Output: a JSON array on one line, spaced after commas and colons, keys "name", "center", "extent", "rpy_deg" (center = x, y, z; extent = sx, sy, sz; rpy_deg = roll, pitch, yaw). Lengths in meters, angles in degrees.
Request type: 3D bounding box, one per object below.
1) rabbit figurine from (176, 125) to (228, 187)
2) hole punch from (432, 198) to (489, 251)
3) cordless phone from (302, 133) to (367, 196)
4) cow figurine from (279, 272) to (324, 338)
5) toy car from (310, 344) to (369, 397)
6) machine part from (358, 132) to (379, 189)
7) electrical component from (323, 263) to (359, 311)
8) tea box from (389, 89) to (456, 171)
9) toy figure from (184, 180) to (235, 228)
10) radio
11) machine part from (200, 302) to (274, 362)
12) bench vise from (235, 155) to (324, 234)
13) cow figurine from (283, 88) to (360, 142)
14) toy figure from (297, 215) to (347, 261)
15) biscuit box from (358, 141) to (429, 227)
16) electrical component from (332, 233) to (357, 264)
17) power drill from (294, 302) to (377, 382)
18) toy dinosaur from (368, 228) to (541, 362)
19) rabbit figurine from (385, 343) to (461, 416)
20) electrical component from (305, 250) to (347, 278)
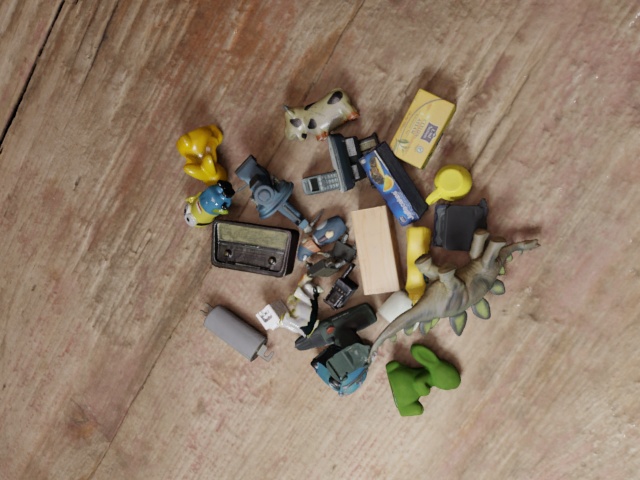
[{"name": "rabbit figurine", "center": [-0.303, -0.213, 1.449], "extent": [0.122, 0.162, 0.173], "rpy_deg": [-25, 102, 5]}, {"name": "hole punch", "center": [0.332, -0.031, 1.284], "extent": [0.116, 0.092, 0.142], "rpy_deg": [3, 92, -14]}, {"name": "cordless phone", "center": [0.015, -0.186, 1.361], "extent": [0.184, 0.089, 0.146], "rpy_deg": [-8, 101, 44]}, {"name": "cow figurine", "center": [-0.034, 0.164, 1.382], "extent": [0.098, 0.068, 0.167], "rpy_deg": [28, 56, -6]}, {"name": "toy car", "center": [0.054, 0.340, 1.364], "extent": [0.162, 0.109, 0.102], "rpy_deg": [15, 135, 49]}, {"name": "machine part", "center": [0.132, -0.195, 1.357], "extent": [0.084, 0.039, 0.139], "rpy_deg": [-22, 84, 9]}, {"name": "electrical component", "center": [0.065, 0.119, 1.372], "extent": [0.048, 0.075, 0.119], "rpy_deg": [40, 100, 13]}, {"name": "tea box", "center": [0.246, -0.265, 1.301], "extent": [0.098, 0.068, 0.169], "rpy_deg": [29, 99, 15]}, {"name": "toy figure", "center": [-0.296, -0.092, 1.450], "extent": [0.180, 0.089, 0.082], "rpy_deg": [-33, 49, 32]}, {"name": "radio", "center": [-0.178, 0.022, 1.444], "extent": [0.230, 0.073, 0.131], "rpy_deg": [9, 95, 18]}, {"name": "machine part", "center": [-0.231, 0.253, 1.469], "extent": [0.243, 0.079, 0.079], "rpy_deg": [34, 102, 13]}, {"name": "bench vise", "center": [-0.113, -0.105, 1.384], "extent": [0.240, 0.224, 0.129], "rpy_deg": [42, 88, -21]}, {"name": "cow figurine", "center": [-0.010, -0.316, 1.373], "extent": [0.195, 0.085, 0.127], "rpy_deg": [-30, 89, 19]}, {"name": "toy figure", "center": [-0.002, -0.003, 1.386], "extent": [0.154, 0.064, 0.058], "rpy_deg": [-36, 73, 5]}, {"name": "biscuit box", "center": [0.179, -0.133, 1.296], "extent": [0.059, 0.063, 0.202], "rpy_deg": [-27, 102, 43]}, {"name": "electrical component", "center": [0.065, 0.031, 1.392], "extent": [0.063, 0.021, 0.094], "rpy_deg": [31, 106, 14]}, {"name": "power drill", "center": [0.044, 0.256, 1.323], "extent": [0.232, 0.207, 0.086], "rpy_deg": [-30, 106, 5]}, {"name": "toy dinosaur", "center": [0.296, 0.121, 1.218], "extent": [0.471, 0.105, 0.198], "rpy_deg": [-25, 117, -5]}, {"name": "rabbit figurine", "center": [0.254, 0.333, 1.317], "extent": [0.170, 0.121, 0.159], "rpy_deg": [-15, 81, 0]}, {"name": "electrical component", "center": [0.009, 0.063, 1.375], "extent": [0.102, 0.078, 0.045], "rpy_deg": [-37, 59, 43]}]
